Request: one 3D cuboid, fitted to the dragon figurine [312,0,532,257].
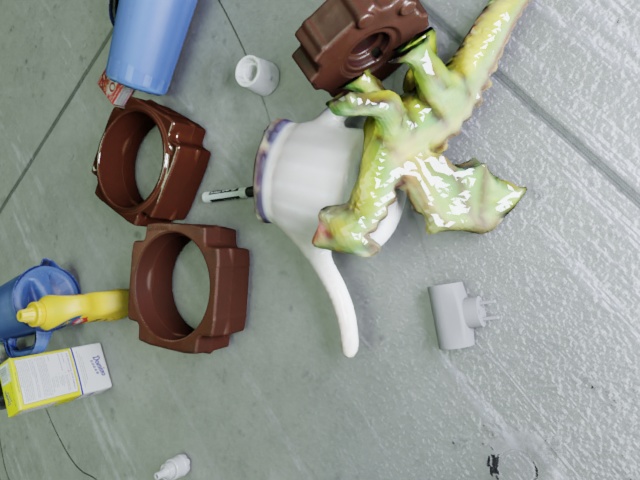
[{"bbox_3d":[0.153,-0.124,0.610,0.411,0.123,0.241,-32,101,-3],"label":"dragon figurine"}]

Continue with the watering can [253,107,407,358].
[{"bbox_3d":[0.002,-0.035,0.704,0.225,0.104,0.347,15,93,30],"label":"watering can"}]

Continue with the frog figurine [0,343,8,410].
[{"bbox_3d":[-0.703,0.292,1.135,0.160,0.123,0.137,-166,73,-67],"label":"frog figurine"}]
